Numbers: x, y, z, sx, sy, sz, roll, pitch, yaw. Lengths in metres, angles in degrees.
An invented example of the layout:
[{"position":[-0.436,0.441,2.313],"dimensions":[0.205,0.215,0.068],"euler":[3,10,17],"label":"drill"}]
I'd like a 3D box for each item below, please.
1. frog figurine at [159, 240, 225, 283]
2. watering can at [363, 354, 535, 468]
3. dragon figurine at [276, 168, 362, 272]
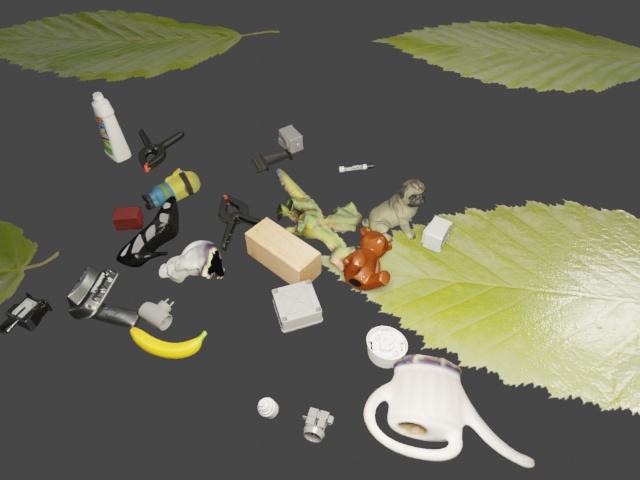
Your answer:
[{"position":[-0.355,0.058,1.406],"dimensions":[0.159,0.121,0.139],"euler":[4,14,16],"label":"frog figurine"},{"position":[0.271,0.367,1.111],"dimensions":[0.348,0.101,0.230],"euler":[7,47,9],"label":"watering can"},{"position":[0.005,-0.078,1.552],"dimensions":[0.243,0.119,0.420],"euler":[4,47,-19],"label":"dragon figurine"}]
